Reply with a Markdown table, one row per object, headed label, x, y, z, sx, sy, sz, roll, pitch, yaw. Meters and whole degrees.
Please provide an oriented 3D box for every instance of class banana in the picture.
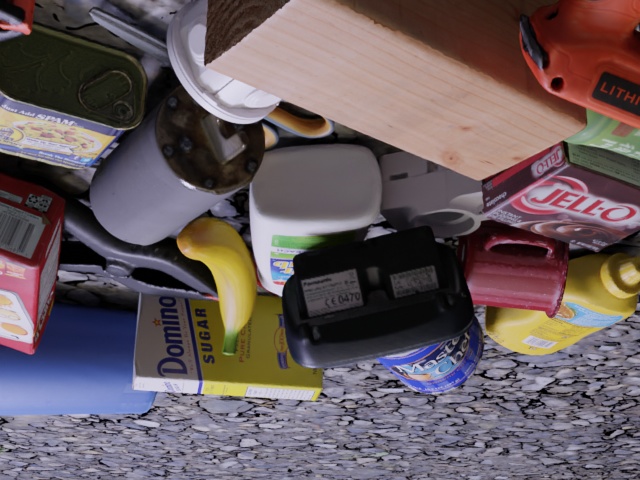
| label | x | y | z | sx | sy | sz | roll | pitch | yaw |
| --- | --- | --- | --- | --- | --- | --- | --- | --- | --- |
| banana | -0.080 | 0.026 | 0.890 | 0.037 | 0.069 | 0.198 | -1 | 148 | 9 |

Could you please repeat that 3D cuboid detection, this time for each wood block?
| label | x | y | z | sx | sy | sz | roll | pitch | yaw |
| --- | --- | --- | --- | --- | --- | --- | --- | --- | --- |
| wood block | 0.046 | -0.116 | 0.599 | 0.205 | 0.091 | 0.090 | 19 | 151 | -34 |

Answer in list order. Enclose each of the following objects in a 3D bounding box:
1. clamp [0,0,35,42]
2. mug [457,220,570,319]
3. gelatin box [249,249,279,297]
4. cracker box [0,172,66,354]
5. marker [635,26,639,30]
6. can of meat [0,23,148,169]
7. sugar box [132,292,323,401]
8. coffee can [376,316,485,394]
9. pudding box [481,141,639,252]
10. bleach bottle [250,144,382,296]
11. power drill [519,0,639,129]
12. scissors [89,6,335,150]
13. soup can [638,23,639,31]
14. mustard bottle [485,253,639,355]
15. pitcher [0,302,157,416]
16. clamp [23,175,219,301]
| label | x | y | z | sx | sy | sz | roll | pitch | yaw |
| --- | --- | --- | --- | --- | --- | --- | --- | --- | --- |
| clamp | -0.255 | -0.143 | 0.612 | 0.171 | 0.039 | 0.120 | -3 | 162 | -1 |
| mug | 0.160 | 0.013 | 0.889 | 0.081 | 0.093 | 0.117 | 6 | 166 | 1 |
| gelatin box | -0.092 | 0.036 | 1.026 | 0.089 | 0.030 | 0.073 | -11 | 153 | 23 |
| cracker box | -0.299 | 0.007 | 0.876 | 0.164 | 0.072 | 0.214 | 20 | 153 | -7 |
| marker | 0.246 | -0.125 | 0.662 | 0.121 | 0.020 | 0.020 | 7 | 155 | -15 |
| can of meat | -0.177 | -0.091 | 0.705 | 0.102 | 0.057 | 0.084 | 14 | 155 | -28 |
| sugar box | -0.086 | 0.098 | 1.011 | 0.176 | 0.093 | 0.048 | 5 | 154 | -10 |
| coffee can | 0.093 | 0.083 | 1.035 | 0.103 | 0.103 | 0.140 | -9 | 155 | 20 |
| pudding box | 0.185 | -0.035 | 0.755 | 0.113 | 0.039 | 0.090 | 13 | 153 | -27 |
| bleach bottle | -0.006 | 0.001 | 0.905 | 0.102 | 0.068 | 0.251 | -2 | 160 | -1 |
| power drill | 0.195 | -0.138 | 0.500 | 0.184 | 0.057 | 0.188 | 18 | 123 | -14 |
| scissors | -0.083 | -0.101 | 0.728 | 0.201 | 0.016 | 0.096 | 16 | 153 | -32 |
| soup can | 0.230 | -0.136 | 0.577 | 0.102 | 0.068 | 0.068 | -2 | 156 | 5 |
| mustard bottle | 0.247 | 0.058 | 1.028 | 0.096 | 0.058 | 0.192 | 16 | 153 | -19 |
| pitcher | -0.297 | 0.129 | 1.124 | 0.242 | 0.145 | 0.149 | 6 | -177 | -18 |
| clamp | -0.185 | 0.015 | 0.950 | 0.209 | 0.036 | 0.165 | 22 | 152 | -22 |
